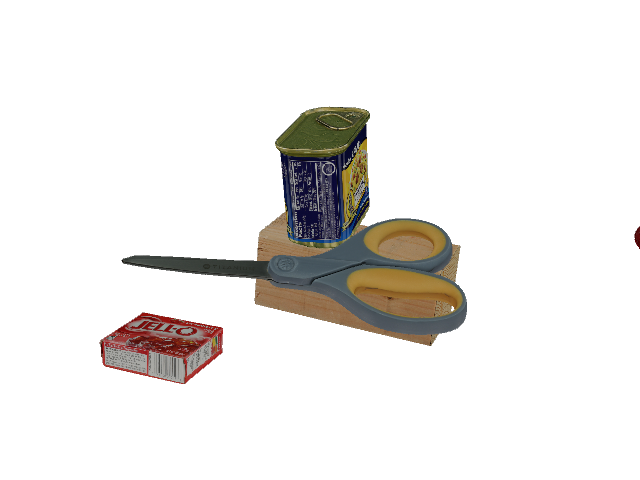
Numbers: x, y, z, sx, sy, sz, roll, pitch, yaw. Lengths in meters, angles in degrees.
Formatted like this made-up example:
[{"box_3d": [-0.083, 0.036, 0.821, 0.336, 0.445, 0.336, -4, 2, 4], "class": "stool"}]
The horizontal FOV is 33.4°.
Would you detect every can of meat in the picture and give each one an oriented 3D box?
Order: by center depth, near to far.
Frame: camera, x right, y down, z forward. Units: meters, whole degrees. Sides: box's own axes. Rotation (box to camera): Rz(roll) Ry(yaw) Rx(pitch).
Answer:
[{"box_3d": [0.005, -0.051, 0.852, 0.057, 0.084, 0.102, 4, 26, 17], "class": "can of meat"}]

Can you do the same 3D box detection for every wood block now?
[{"box_3d": [0.040, 0.039, 1.186, 0.206, 0.091, 0.090, 13, 24, 17], "class": "wood block"}]

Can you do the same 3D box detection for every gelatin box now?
[{"box_3d": [-0.145, 0.096, 0.978, 0.089, 0.030, 0.073, 9, 20, 21], "class": "gelatin box"}]

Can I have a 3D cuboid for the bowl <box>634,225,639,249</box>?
[{"box_3d": [0.418, 0.026, 1.147, 0.162, 0.055, 0.162, -1, 25, 0], "class": "bowl"}]

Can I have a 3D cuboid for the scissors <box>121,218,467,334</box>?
[{"box_3d": [-0.007, 0.008, 0.639, 0.202, 0.016, 0.096, 15, 44, 13], "class": "scissors"}]
